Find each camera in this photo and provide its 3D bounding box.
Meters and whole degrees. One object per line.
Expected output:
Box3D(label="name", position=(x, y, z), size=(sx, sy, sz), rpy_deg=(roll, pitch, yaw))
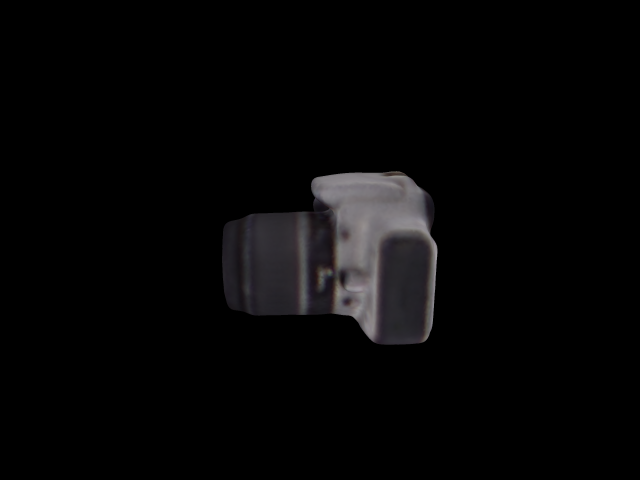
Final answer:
Box3D(label="camera", position=(0.004, 0.001, 0.400), size=(0.137, 0.101, 0.143), rpy_deg=(-1, 15, -4))
